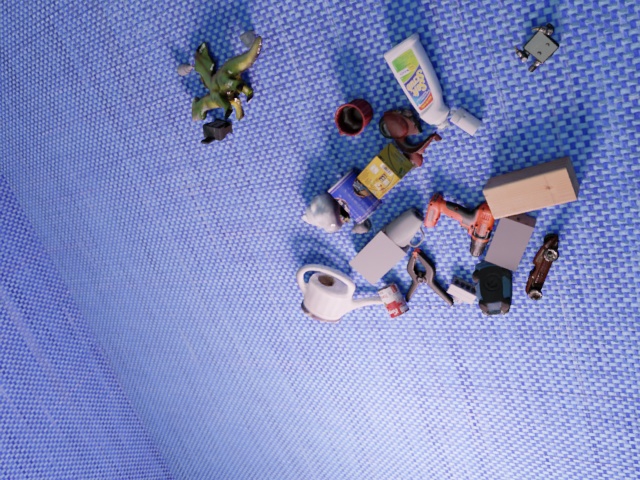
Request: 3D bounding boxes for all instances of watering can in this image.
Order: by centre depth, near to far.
[{"bbox_3d":[0.068,0.206,1.797,0.348,0.106,0.219,24,128,5],"label":"watering can"}]

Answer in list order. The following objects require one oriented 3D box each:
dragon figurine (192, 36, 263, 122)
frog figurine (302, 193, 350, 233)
[{"bbox_3d":[-0.316,-0.518,1.609,0.244,0.124,0.401,43,130,13],"label":"dragon figurine"},{"bbox_3d":[0.005,-0.083,1.654,0.159,0.126,0.134,-11,131,23],"label":"frog figurine"}]
